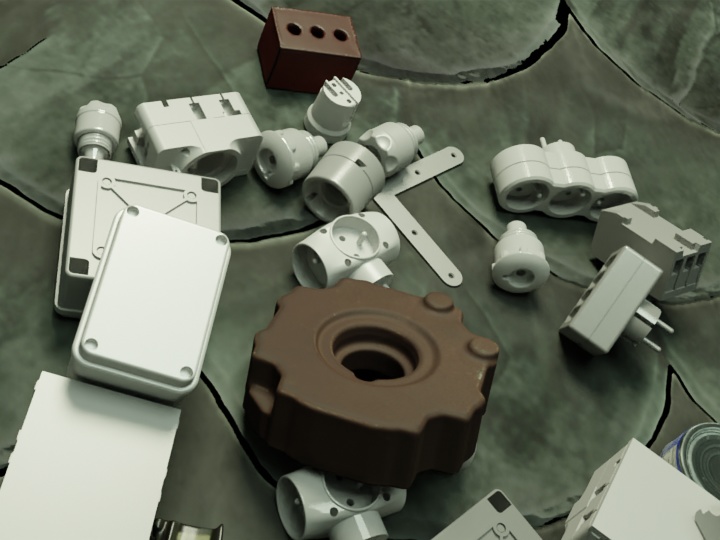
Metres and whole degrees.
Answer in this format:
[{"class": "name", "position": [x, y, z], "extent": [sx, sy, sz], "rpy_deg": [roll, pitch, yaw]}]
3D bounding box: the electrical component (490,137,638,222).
[{"class": "electrical component", "position": [0.183, -0.092, 0.983], "extent": [0.138, 0.052, 0.073], "rpy_deg": [5, 54, -21]}]

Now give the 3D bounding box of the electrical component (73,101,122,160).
[{"class": "electrical component", "position": [-0.203, -0.098, 0.825], "extent": [0.035, 0.035, 0.061], "rpy_deg": [10, 55, -17]}]

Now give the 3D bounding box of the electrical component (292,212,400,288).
[{"class": "electrical component", "position": [0.000, 0.000, 0.837], "extent": [0.077, 0.044, 0.079], "rpy_deg": [-25, 68, -36]}]

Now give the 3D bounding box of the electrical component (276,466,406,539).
[{"class": "electrical component", "position": [-0.006, 0.164, 0.712], "extent": [0.077, 0.044, 0.079], "rpy_deg": [-9, 60, -30]}]

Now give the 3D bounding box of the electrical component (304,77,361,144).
[{"class": "electrical component", "position": [-0.023, -0.138, 0.929], "extent": [0.040, 0.046, 0.040], "rpy_deg": [12, 52, -16]}]

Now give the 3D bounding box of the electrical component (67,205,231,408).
[{"class": "electrical component", "position": [-0.133, 0.024, 0.684], "extent": [0.078, 0.057, 0.113], "rpy_deg": [18, 60, -14]}]

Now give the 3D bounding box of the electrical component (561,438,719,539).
[{"class": "electrical component", "position": [0.228, 0.208, 0.774], "extent": [0.150, 0.061, 0.089], "rpy_deg": [36, 49, 4]}]

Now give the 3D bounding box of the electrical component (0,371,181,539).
[{"class": "electrical component", "position": [-0.171, 0.149, 0.637], "extent": [0.089, 0.061, 0.150], "rpy_deg": [18, 50, -12]}]

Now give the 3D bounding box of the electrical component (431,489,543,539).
[{"class": "electrical component", "position": [0.081, 0.219, 0.703], "extent": [0.109, 0.056, 0.108], "rpy_deg": [-28, 71, -37]}]

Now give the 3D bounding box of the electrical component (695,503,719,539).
[{"class": "electrical component", "position": [0.283, 0.192, 0.735], "extent": [0.056, 0.050, 0.089], "rpy_deg": [-7, 58, -28]}]

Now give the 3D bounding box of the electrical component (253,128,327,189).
[{"class": "electrical component", "position": [-0.054, -0.096, 0.885], "extent": [0.062, 0.048, 0.048], "rpy_deg": [-23, 67, -43]}]

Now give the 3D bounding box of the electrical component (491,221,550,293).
[{"class": "electrical component", "position": [0.135, -0.015, 0.911], "extent": [0.048, 0.048, 0.062], "rpy_deg": [16, 44, -13]}]

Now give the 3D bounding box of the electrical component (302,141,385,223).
[{"class": "electrical component", "position": [-0.015, -0.069, 0.877], "extent": [0.055, 0.055, 0.047], "rpy_deg": [36, 52, 4]}]

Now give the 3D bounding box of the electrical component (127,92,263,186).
[{"class": "electrical component", "position": [-0.129, -0.099, 0.849], "extent": [0.089, 0.050, 0.055], "rpy_deg": [-13, 62, -31]}]

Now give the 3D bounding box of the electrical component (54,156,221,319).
[{"class": "electrical component", "position": [-0.157, -0.018, 0.771], "extent": [0.109, 0.056, 0.108], "rpy_deg": [8, 53, -19]}]

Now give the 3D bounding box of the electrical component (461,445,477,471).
[{"class": "electrical component", "position": [0.056, 0.123, 0.775], "extent": [0.046, 0.040, 0.040], "rpy_deg": [18, 50, -18]}]

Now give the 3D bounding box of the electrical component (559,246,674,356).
[{"class": "electrical component", "position": [0.221, 0.037, 0.884], "extent": [0.076, 0.047, 0.083], "rpy_deg": [36, 84, 4]}]

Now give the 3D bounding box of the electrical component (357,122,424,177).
[{"class": "electrical component", "position": [0.030, -0.108, 0.932], "extent": [0.062, 0.043, 0.043], "rpy_deg": [-31, 72, -39]}]
